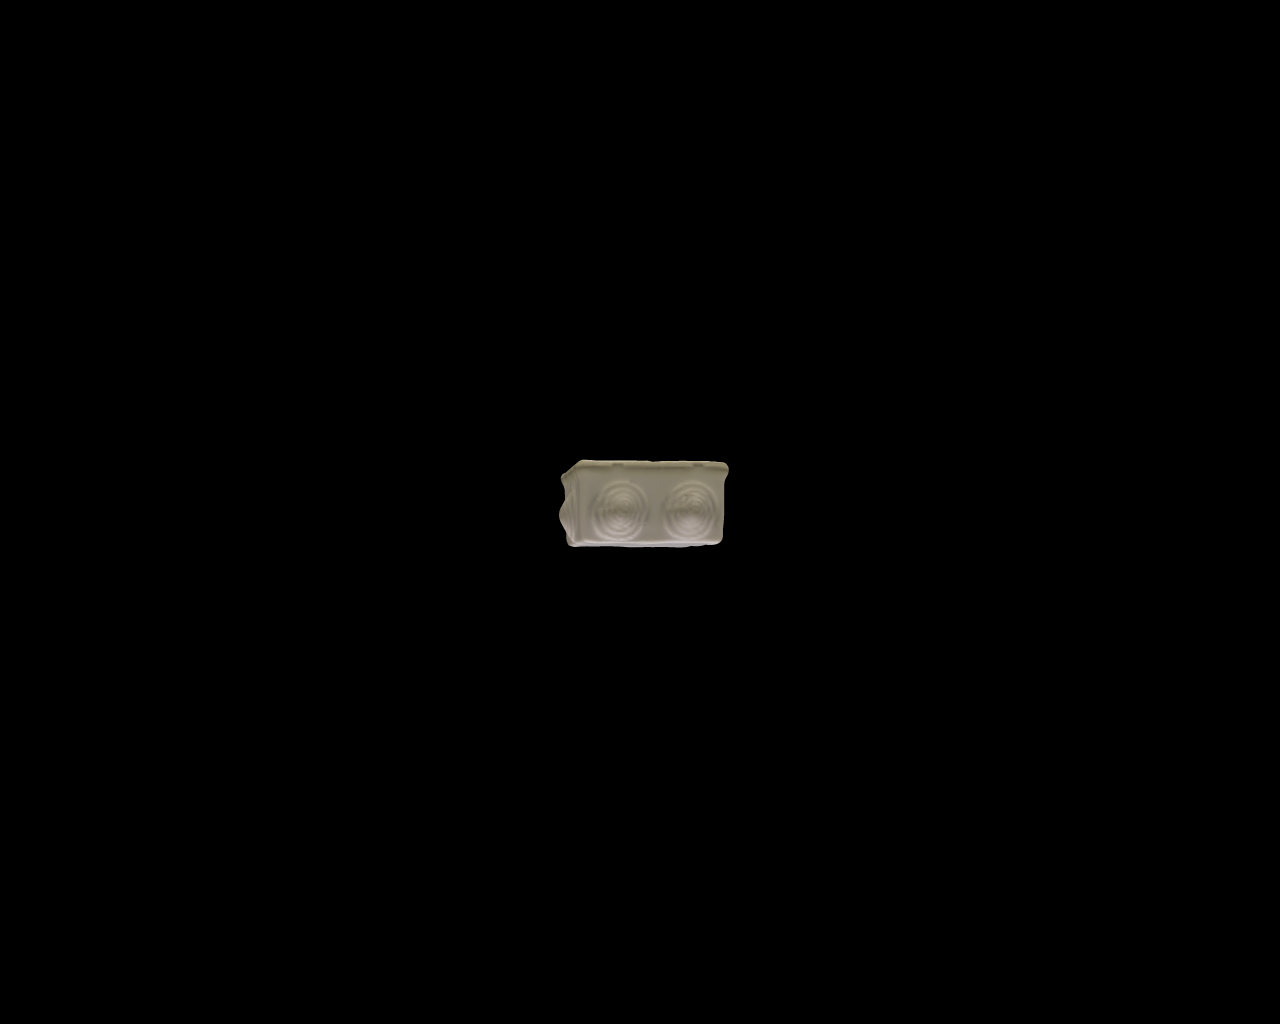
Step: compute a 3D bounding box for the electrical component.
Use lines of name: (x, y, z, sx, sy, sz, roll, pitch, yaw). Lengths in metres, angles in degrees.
electrical component: (0.001, -0.003, 0.650, 0.100, 0.048, 0.099, 1, -3, -11)
